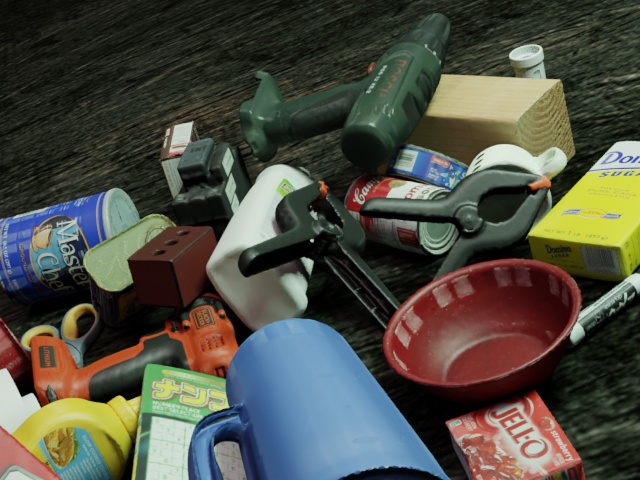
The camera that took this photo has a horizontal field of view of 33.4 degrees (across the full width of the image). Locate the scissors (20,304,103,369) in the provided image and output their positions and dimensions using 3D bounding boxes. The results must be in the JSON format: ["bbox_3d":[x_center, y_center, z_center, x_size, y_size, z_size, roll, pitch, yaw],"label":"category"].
[{"bbox_3d":[-0.264,0.126,1.065,0.096,0.016,0.201,-14,29,6],"label":"scissors"}]

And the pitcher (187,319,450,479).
[{"bbox_3d":[-0.005,0.150,0.748,0.145,0.149,0.243,-35,27,0],"label":"pitcher"}]

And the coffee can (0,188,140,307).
[{"bbox_3d":[-0.276,0.009,1.184,0.140,0.103,0.102,-14,29,10],"label":"coffee can"}]

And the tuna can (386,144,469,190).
[{"bbox_3d":[0.112,-0.068,1.099,0.086,0.086,0.034,15,83,46],"label":"tuna can"}]

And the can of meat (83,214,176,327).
[{"bbox_3d":[-0.188,0.034,1.095,0.102,0.084,0.057,-33,67,-25],"label":"can of meat"}]

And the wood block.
[{"bbox_3d":[0.157,-0.119,1.152,0.206,0.091,0.090,11,41,42],"label":"wood block"}]

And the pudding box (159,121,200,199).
[{"bbox_3d":[-0.148,-0.067,1.225,0.039,0.113,0.090,-14,30,5],"label":"pudding box"}]

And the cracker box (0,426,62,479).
[{"bbox_3d":[-0.224,0.235,0.713,0.214,0.072,0.164,34,54,19],"label":"cracker box"}]

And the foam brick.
[{"bbox_3d":[-0.136,0.025,1.016,0.053,0.051,0.078,0,25,27],"label":"foam brick"}]

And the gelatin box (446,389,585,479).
[{"bbox_3d":[0.138,0.152,0.765,0.073,0.030,0.089,-20,29,-1],"label":"gelatin box"}]

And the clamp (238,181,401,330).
[{"bbox_3d":[-0.007,0.001,0.997,0.164,0.036,0.210,21,27,-21],"label":"clamp"}]

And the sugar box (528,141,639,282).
[{"bbox_3d":[0.276,-0.031,0.977,0.094,0.048,0.176,9,41,42],"label":"sugar box"}]

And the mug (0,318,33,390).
[{"bbox_3d":[-0.340,0.116,1.045,0.081,0.093,0.117,-37,62,-20],"label":"mug"}]

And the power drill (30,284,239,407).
[{"bbox_3d":[-0.173,0.099,1.001,0.187,0.057,0.184,-18,27,-8],"label":"power drill"}]

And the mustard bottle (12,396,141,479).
[{"bbox_3d":[-0.215,0.183,0.857,0.191,0.096,0.058,-32,30,-21],"label":"mustard bottle"}]

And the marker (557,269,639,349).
[{"bbox_3d":[0.244,0.051,0.884,0.121,0.020,0.020,-33,32,-22],"label":"marker"}]

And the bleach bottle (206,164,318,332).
[{"bbox_3d":[-0.040,-0.008,1.095,0.068,0.102,0.250,-33,16,24],"label":"bleach bottle"}]

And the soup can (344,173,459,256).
[{"bbox_3d":[0.082,-0.026,1.063,0.102,0.068,0.068,15,44,45],"label":"soup can"}]

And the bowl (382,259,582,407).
[{"bbox_3d":[0.134,0.083,0.853,0.162,0.055,0.162,-18,27,9],"label":"bowl"}]

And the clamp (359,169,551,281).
[{"bbox_3d":[0.124,-0.021,0.969,0.171,0.120,0.039,-35,-6,-5],"label":"clamp"}]
